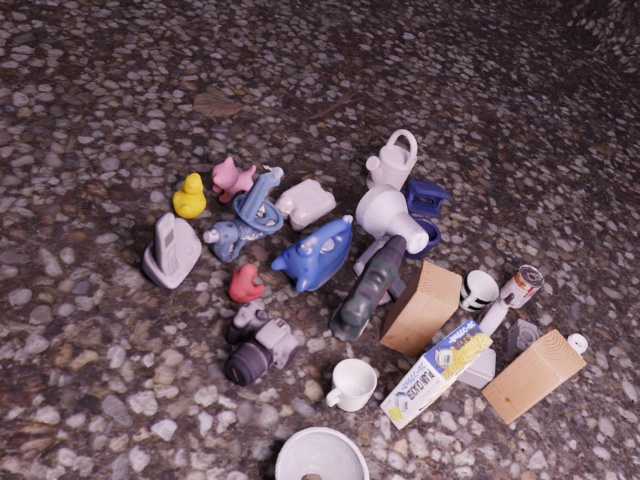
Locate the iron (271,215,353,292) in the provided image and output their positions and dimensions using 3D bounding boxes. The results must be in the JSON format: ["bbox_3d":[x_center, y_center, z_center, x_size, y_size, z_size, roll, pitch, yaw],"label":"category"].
[{"bbox_3d":[0.012,0.005,1.318,0.118,0.141,0.259,40,48,14],"label":"iron"}]

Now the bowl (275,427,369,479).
[{"bbox_3d":[-0.003,0.418,0.995,0.168,0.074,0.167,12,47,-13],"label":"bowl"}]

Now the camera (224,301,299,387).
[{"bbox_3d":[-0.129,0.204,1.113,0.143,0.100,0.137,38,47,13],"label":"camera"}]

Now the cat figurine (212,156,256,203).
[{"bbox_3d":[-0.210,-0.151,1.380,0.128,0.117,0.067,-16,58,-32],"label":"cat figurine"}]

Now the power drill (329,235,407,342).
[{"bbox_3d":[0.097,0.114,1.210,0.075,0.208,0.230,31,46,6],"label":"power drill"}]

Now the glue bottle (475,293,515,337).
[{"bbox_3d":[0.396,0.172,1.307,0.037,0.173,0.078,29,46,4],"label":"glue bottle"}]

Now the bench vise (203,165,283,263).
[{"bbox_3d":[-0.149,-0.052,1.247,0.121,0.219,0.208,32,46,7],"label":"bench vise"}]

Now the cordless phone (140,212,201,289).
[{"bbox_3d":[-0.297,-0.003,1.167,0.094,0.185,0.148,24,46,0],"label":"cordless phone"}]

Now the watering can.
[{"bbox_3d":[0.198,-0.209,1.545,0.101,0.194,0.173,36,47,11],"label":"watering can"}]

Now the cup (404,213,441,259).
[{"bbox_3d":[0.238,-0.006,1.452,0.092,0.095,0.117,-26,64,-37],"label":"cup"}]

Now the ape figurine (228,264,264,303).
[{"bbox_3d":[-0.157,0.085,1.212,0.076,0.092,0.077,-25,63,-37],"label":"ape figurine"}]

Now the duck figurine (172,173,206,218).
[{"bbox_3d":[-0.299,-0.109,1.329,0.077,0.086,0.104,14,47,-10],"label":"duck figurine"}]

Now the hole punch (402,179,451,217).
[{"bbox_3d":[0.294,-0.130,1.588,0.109,0.091,0.101,10,48,-14],"label":"hole punch"}]

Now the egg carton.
[{"bbox_3d":[-0.036,-0.089,1.431,0.107,0.069,0.151,41,48,15],"label":"egg carton"}]

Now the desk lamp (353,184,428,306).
[{"bbox_3d":[0.160,0.006,1.327,0.118,0.213,0.203,-13,56,-30],"label":"desk lamp"}]
